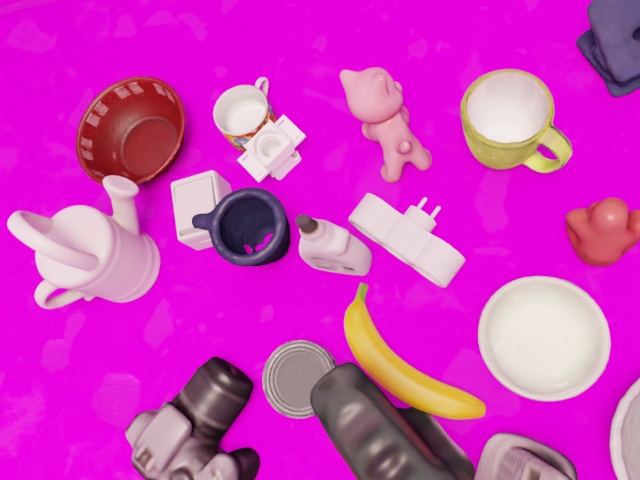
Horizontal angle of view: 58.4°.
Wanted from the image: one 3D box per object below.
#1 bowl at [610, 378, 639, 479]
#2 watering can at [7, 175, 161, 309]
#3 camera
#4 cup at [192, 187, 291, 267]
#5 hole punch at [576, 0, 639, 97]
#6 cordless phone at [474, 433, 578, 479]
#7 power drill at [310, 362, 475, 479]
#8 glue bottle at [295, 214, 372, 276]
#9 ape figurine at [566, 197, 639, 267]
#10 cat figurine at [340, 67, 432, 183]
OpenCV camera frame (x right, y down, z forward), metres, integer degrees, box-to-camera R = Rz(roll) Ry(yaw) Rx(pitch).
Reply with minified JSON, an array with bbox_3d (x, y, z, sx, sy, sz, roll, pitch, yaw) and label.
[{"bbox_3d":[0.349,0.195,0.526,0.167,0.075,0.167,-4,75,14],"label":"bowl"},{"bbox_3d":[-0.277,0.003,0.674,0.100,0.194,0.173,14,79,18],"label":"watering can"},{"bbox_3d":[-0.127,0.209,0.631,0.143,0.101,0.137,35,86,20],"label":"camera"},{"bbox_3d":[-0.084,-0.007,0.680,0.117,0.095,0.092,5,77,16],"label":"cup"},{"bbox_3d":[0.356,-0.229,0.628,0.108,0.091,0.101,-27,71,6],"label":"hole punch"},{"bbox_3d":[0.176,0.251,0.497,0.094,0.185,0.148,12,79,17],"label":"cordless phone"},{"bbox_3d":[0.089,0.212,0.517,0.075,0.209,0.229,-44,70,0],"label":"power drill"},{"bbox_3d":[0.006,0.002,0.613,0.078,0.173,0.037,9,78,17],"label":"glue bottle"},{"bbox_3d":[0.293,-0.015,0.587,0.077,0.092,0.076,23,82,19],"label":"ape figurine"},{"bbox_3d":[0.075,-0.144,0.663,0.067,0.118,0.127,-28,71,6],"label":"cat figurine"}]
